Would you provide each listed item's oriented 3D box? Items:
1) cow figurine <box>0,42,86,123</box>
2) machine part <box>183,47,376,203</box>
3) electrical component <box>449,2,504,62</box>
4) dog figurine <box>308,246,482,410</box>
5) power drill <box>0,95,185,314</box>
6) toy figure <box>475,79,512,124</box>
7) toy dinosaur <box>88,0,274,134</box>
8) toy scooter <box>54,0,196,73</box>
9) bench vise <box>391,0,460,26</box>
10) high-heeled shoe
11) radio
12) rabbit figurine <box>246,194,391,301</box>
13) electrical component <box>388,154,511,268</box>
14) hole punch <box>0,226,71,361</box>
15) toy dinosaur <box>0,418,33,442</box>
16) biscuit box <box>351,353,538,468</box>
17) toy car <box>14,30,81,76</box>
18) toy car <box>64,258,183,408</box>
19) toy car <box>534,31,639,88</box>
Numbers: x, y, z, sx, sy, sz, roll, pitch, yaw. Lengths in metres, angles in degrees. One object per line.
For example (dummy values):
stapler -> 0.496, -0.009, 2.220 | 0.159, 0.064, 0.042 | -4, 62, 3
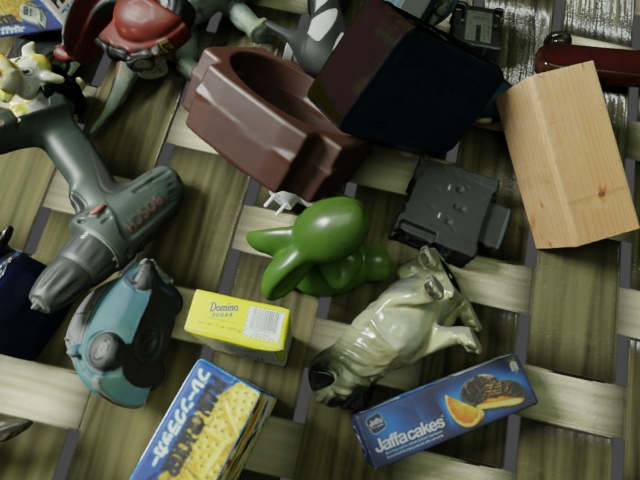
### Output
cow figurine -> -0.336, -0.183, 0.652 | 0.098, 0.167, 0.068 | -36, 91, -16
machine part -> -0.044, -0.141, 0.642 | 0.201, 0.201, 0.087 | 36, 119, 9
electrical component -> 0.217, -0.275, 0.769 | 0.075, 0.047, 0.119 | 13, 71, 2
dog figurine -> 0.077, 0.103, 0.633 | 0.190, 0.172, 0.121 | -32, 89, 21
power drill -> -0.280, -0.055, 0.607 | 0.207, 0.086, 0.232 | 45, 47, 2
toy figure -> 0.259, -0.190, 0.738 | 0.154, 0.064, 0.058 | 8, 35, -5
toy dinosaur -> -0.183, -0.322, 0.736 | 0.405, 0.131, 0.192 | -33, 64, -7
toy scooter -> -0.241, -0.250, 0.630 | 0.184, 0.075, 0.135 | 31, 85, 19
bench vise -> 0.116, -0.313, 0.730 | 0.129, 0.223, 0.241 | 16, 43, -2
high-heeled shoe -> 0.036, -0.305, 0.727 | 0.145, 0.086, 0.249 | 31, 59, 16
radio -> 0.109, -0.181, 0.629 | 0.229, 0.131, 0.073 | -2, 46, -47
rabbit figurine -> -0.001, -0.002, 0.610 | 0.159, 0.170, 0.121 | -17, 74, -8
electrical component -> 0.169, -0.033, 0.687 | 0.134, 0.058, 0.115 | 20, 75, 4
hole punch -> -0.348, 0.070, 0.607 | 0.092, 0.116, 0.142 | 30, 74, -2
toy dinosaur -> -0.530, 0.160, 0.524 | 0.472, 0.198, 0.105 | 6, 70, -3
biscuit box -> 0.138, 0.193, 0.613 | 0.203, 0.059, 0.063 | -19, 75, -8
toy car -> -0.339, -0.287, 0.740 | 0.074, 0.056, 0.201 | 29, 74, 25
toy car -> -0.230, 0.101, 0.607 | 0.103, 0.109, 0.161 | 2, 63, 16
toy car -> 0.408, -0.242, 0.763 | 0.202, 0.053, 0.089 | 7, 62, 4
